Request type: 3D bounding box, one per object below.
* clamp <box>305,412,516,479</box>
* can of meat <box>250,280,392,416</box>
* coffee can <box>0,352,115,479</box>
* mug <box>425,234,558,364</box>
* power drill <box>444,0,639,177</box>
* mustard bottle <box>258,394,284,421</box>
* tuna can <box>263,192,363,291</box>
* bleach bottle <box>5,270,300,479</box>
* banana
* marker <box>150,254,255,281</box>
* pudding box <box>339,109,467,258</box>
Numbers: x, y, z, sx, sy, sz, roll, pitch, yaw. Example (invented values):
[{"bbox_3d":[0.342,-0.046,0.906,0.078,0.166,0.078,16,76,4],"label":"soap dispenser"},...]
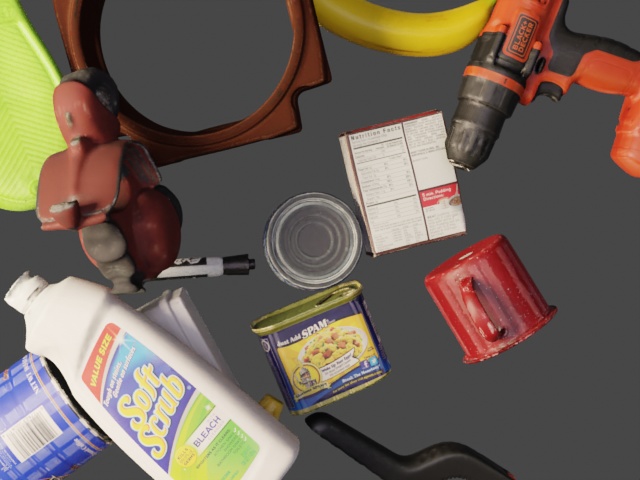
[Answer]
[{"bbox_3d":[0.076,0.214,0.936,0.209,0.036,0.164,-7,111,-11],"label":"clamp"},{"bbox_3d":[0.003,0.093,0.922,0.102,0.057,0.084,-22,98,-5],"label":"can of meat"},{"bbox_3d":[-0.253,0.166,0.873,0.140,0.103,0.103,-36,97,-4],"label":"coffee can"},{"bbox_3d":[0.140,0.051,0.909,0.093,0.117,0.081,-31,92,21],"label":"mug"},{"bbox_3d":[0.212,-0.121,0.913,0.187,0.057,0.184,21,92,-15],"label":"power drill"},{"bbox_3d":[-0.090,0.217,0.918,0.096,0.058,0.191,33,90,-3],"label":"mustard bottle"},{"bbox_3d":[-0.006,0.001,0.922,0.086,0.034,0.086,0,88,-5],"label":"tuna can"},{"bbox_3d":[-0.141,0.118,0.828,0.251,0.068,0.102,38,92,-3],"label":"bleach bottle"},{"bbox_3d":[0.063,-0.194,0.922,0.197,0.037,0.069,3,76,-8],"label":"banana"},{"bbox_3d":[-0.116,0.025,0.922,0.121,0.020,0.020,-3,94,-7],"label":"marker"},{"bbox_3d":[0.073,-0.049,0.930,0.090,0.039,0.113,-14,93,-6],"label":"pudding box"}]
